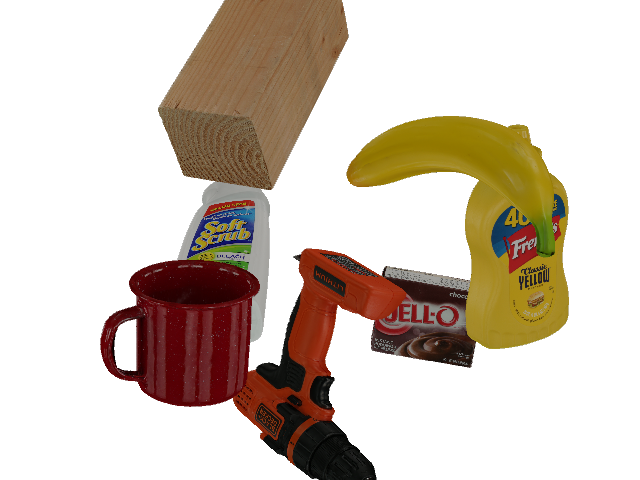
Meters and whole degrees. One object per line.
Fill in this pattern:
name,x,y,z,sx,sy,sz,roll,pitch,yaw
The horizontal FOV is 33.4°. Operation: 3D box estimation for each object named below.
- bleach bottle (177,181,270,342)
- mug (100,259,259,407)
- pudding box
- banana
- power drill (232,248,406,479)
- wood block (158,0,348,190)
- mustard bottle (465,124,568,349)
bleach bottle,-0.105,0.006,1.127,0.102,0.068,0.251,-3,37,1
mug,-0.102,0.069,0.766,0.117,0.081,0.093,-10,23,-35
pudding box,0.116,0.082,1.153,0.113,0.090,0.039,8,23,4
banana,0.086,-0.049,0.700,0.037,0.069,0.198,25,0,-38
power drill,0.007,0.115,0.954,0.057,0.188,0.185,10,16,-46
wood block,-0.055,-0.155,0.967,0.091,0.206,0.090,10,-37,20
mustard bottle,0.171,-0.006,0.927,0.096,0.192,0.058,-14,23,-23
